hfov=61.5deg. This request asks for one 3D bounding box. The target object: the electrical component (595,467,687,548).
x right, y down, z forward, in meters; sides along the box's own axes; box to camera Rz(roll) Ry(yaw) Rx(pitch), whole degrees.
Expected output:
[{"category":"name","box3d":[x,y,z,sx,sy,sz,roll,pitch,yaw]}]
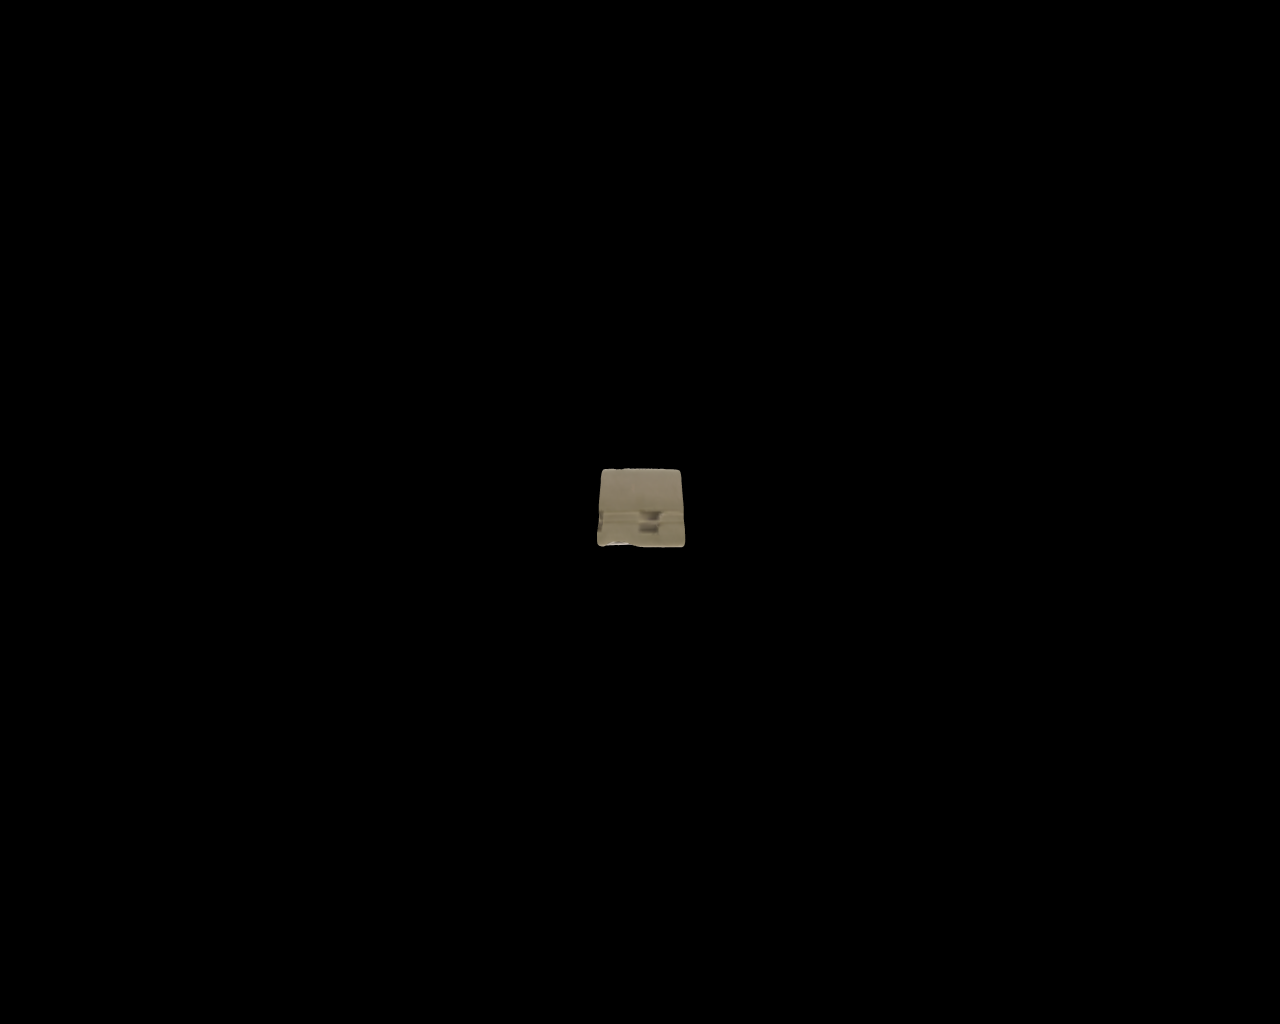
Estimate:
[{"category":"electrical component","box3d":[0.001,-0.003,0.650,0.055,0.047,0.055,0,0,0]}]
